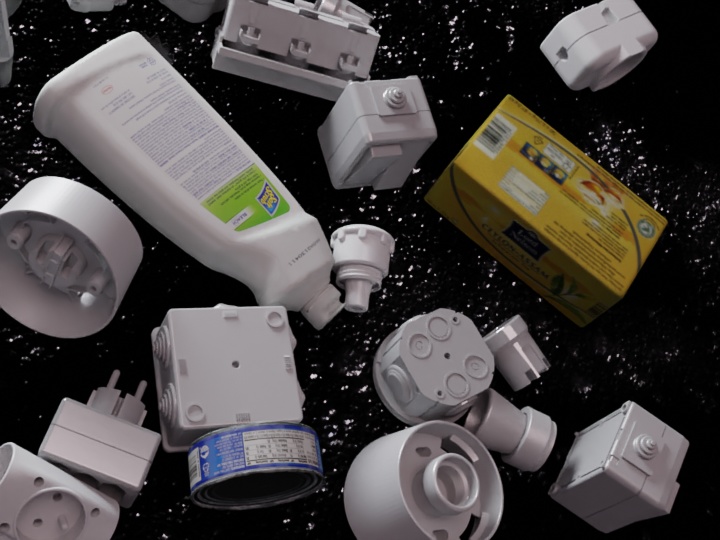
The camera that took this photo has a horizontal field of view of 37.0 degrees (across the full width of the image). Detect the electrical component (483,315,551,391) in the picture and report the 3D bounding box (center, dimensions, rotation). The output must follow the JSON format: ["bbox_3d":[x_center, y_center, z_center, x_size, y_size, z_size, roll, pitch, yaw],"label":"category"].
[{"bbox_3d":[0.118,0.064,0.818,0.040,0.040,0.046,-33,86,-31],"label":"electrical component"}]

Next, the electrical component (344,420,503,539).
[{"bbox_3d":[0.047,0.155,0.744,0.099,0.064,0.099,17,56,-28],"label":"electrical component"}]

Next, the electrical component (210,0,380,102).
[{"bbox_3d":[-0.050,-0.178,0.849,0.121,0.063,0.078,13,20,-15],"label":"electrical component"}]

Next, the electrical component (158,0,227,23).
[{"bbox_3d":[-0.122,-0.247,0.865,0.054,0.059,0.095,36,58,-2],"label":"electrical component"}]

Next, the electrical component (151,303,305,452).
[{"bbox_3d":[-0.090,0.072,0.727,0.100,0.048,0.099,-1,66,-23],"label":"electrical component"}]

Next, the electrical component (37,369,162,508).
[{"bbox_3d":[-0.160,0.100,0.686,0.066,0.047,0.076,23,58,-9],"label":"electrical component"}]

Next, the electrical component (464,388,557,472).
[{"bbox_3d":[0.109,0.117,0.784,0.055,0.045,0.045,26,59,-8],"label":"electrical component"}]

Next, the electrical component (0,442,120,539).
[{"bbox_3d":[-0.198,0.154,0.640,0.077,0.044,0.079,38,88,-28],"label":"electrical component"}]

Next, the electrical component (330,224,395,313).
[{"bbox_3d":[0.000,0.000,0.801,0.048,0.048,0.062,12,68,-16],"label":"electrical component"}]

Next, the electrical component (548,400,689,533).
[{"bbox_3d":[0.192,0.143,0.773,0.061,0.096,0.061,34,58,-2],"label":"electrical component"}]

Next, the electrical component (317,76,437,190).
[{"bbox_3d":[0.015,-0.104,0.827,0.062,0.096,0.061,-8,71,-25],"label":"electrical component"}]

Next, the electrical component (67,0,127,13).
[{"bbox_3d":[-0.196,-0.219,0.837,0.061,0.035,0.035,-8,68,-27],"label":"electrical component"}]

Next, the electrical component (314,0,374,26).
[{"bbox_3d":[-0.017,-0.208,0.900,0.046,0.040,0.040,25,59,-16],"label":"electrical component"}]

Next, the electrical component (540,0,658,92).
[{"bbox_3d":[0.222,-0.205,0.982,0.095,0.053,0.059,-27,77,-30],"label":"electrical component"}]

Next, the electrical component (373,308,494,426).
[{"bbox_3d":[0.054,0.071,0.781,0.080,0.051,0.080,9,62,-17],"label":"electrical component"}]

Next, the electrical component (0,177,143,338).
[{"bbox_3d":[-0.194,-0.009,0.700,0.099,0.099,0.064,30,52,-5],"label":"electrical component"}]
